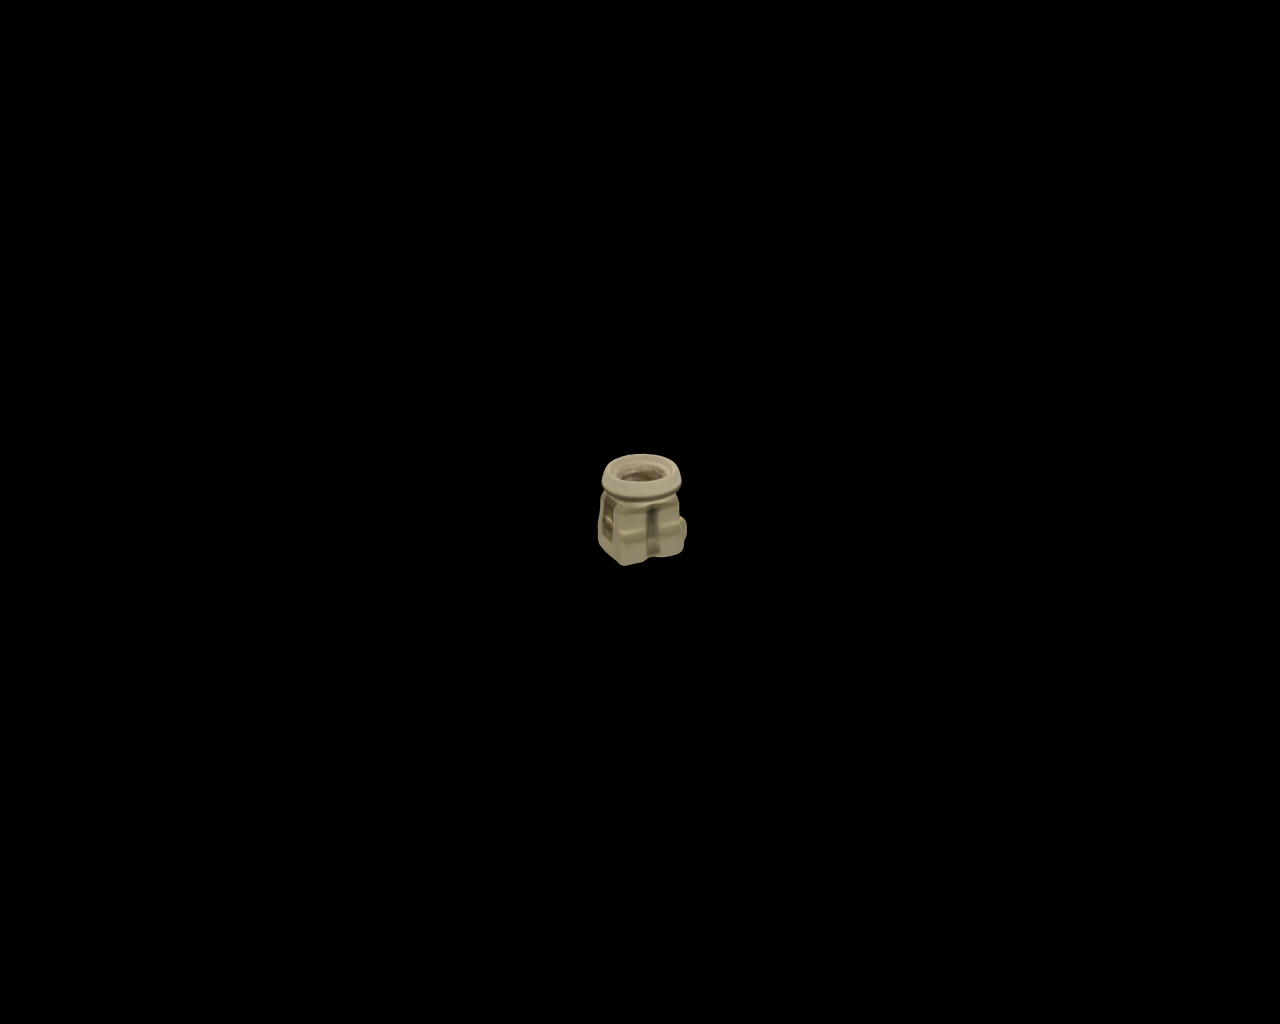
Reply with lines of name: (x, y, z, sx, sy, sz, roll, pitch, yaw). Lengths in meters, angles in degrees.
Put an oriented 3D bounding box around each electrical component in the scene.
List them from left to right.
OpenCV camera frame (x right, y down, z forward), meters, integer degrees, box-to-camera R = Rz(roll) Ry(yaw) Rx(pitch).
electrical component: (0.001, -0.003, 0.650, 0.066, 0.055, 0.048, -12, 28, -25)
